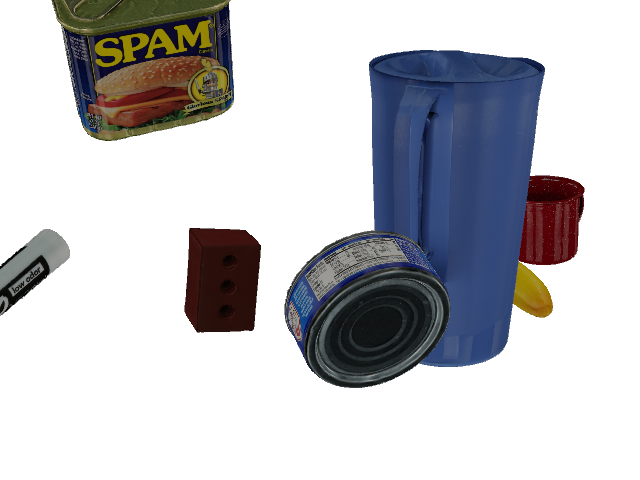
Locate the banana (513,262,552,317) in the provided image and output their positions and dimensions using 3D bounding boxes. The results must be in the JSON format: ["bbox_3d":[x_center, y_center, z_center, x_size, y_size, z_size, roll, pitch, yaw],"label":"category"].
[{"bbox_3d":[0.150,0.032,1.034,0.198,0.037,0.069,15,43,39],"label":"banana"}]

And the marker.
[{"bbox_3d":[-0.161,0.035,0.487,0.020,0.020,0.121,0,34,39],"label":"marker"}]

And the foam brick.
[{"bbox_3d":[-0.084,0.033,0.911,0.053,0.078,0.051,0,15,-19],"label":"foam brick"}]

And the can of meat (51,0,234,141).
[{"bbox_3d":[-0.102,-0.113,0.640,0.102,0.084,0.057,-14,47,-14],"label":"can of meat"}]

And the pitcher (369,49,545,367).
[{"bbox_3d":[0.098,-0.024,0.843,0.149,0.243,0.145,-7,21,-20],"label":"pitcher"}]

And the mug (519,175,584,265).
[{"bbox_3d":[0.268,-0.026,1.251,0.117,0.081,0.093,-22,29,-37],"label":"mug"}]

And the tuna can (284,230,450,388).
[{"bbox_3d":[0.026,0.039,0.575,0.086,0.086,0.034,0,37,-25],"label":"tuna can"}]
